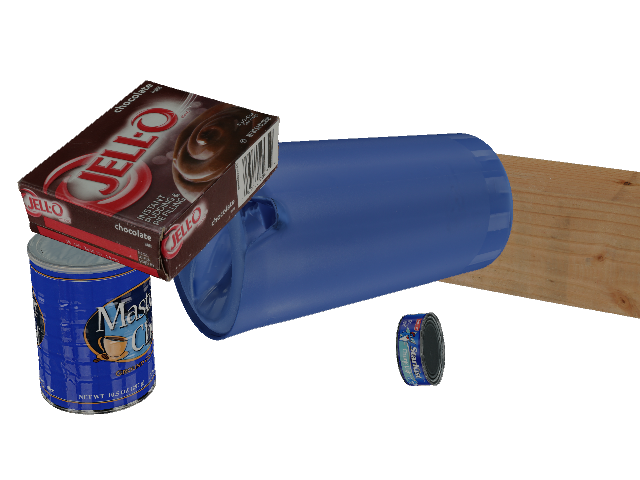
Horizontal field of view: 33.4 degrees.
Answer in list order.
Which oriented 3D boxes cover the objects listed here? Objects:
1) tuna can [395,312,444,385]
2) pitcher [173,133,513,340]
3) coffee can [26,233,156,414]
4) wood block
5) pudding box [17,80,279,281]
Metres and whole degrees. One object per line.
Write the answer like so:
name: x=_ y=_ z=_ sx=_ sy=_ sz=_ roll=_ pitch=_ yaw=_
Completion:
tuna can: x=0.118 y=0.128 z=1.254 sx=0.034 sy=0.086 sz=0.086 roll=-5 pitch=-2 yaw=23
pitcher: x=0.011 y=-0.012 z=0.787 sx=0.242 sy=0.145 sz=0.149 roll=-9 pitch=35 yaw=-29
coffee can: x=-0.198 y=0.065 z=0.931 sx=0.103 sy=0.140 sz=0.103 roll=1 pitch=23 yaw=-1
wood block: x=0.186 y=-0.009 z=0.847 sx=0.206 sy=0.090 sz=0.090 roll=10 pitch=24 yaw=27
pudding box: x=-0.086 y=-0.035 z=0.561 sx=0.090 sy=0.039 sz=0.113 roll=19 pitch=42 yaw=22
